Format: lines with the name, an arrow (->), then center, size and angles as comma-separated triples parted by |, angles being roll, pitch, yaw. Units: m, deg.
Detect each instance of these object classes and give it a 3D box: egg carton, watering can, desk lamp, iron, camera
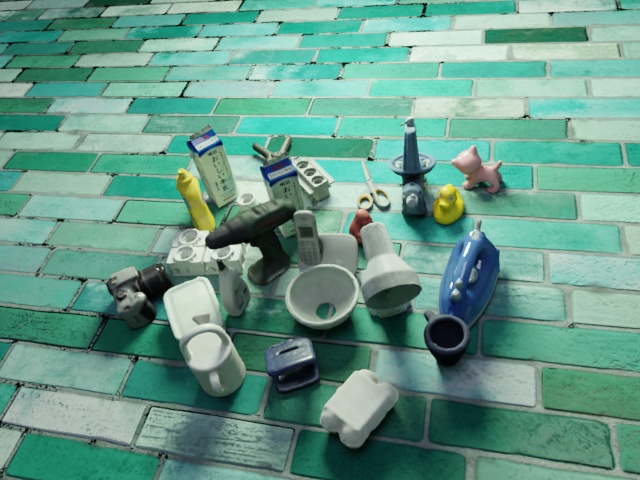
egg carton -> 0.076, 0.326, 1.112 | 0.107, 0.069, 0.150 | 29, 60, 31
watering can -> -0.229, 0.229, 1.176 | 0.101, 0.194, 0.172 | -36, 52, -19
desk lamp -> 0.136, 0.078, 1.222 | 0.118, 0.214, 0.203 | -15, 48, -1
iron -> 0.312, 0.082, 1.231 | 0.118, 0.142, 0.258 | 13, 53, 22
camera -> -0.430, 0.116, 1.381 | 0.137, 0.101, 0.142 | -27, 49, -12

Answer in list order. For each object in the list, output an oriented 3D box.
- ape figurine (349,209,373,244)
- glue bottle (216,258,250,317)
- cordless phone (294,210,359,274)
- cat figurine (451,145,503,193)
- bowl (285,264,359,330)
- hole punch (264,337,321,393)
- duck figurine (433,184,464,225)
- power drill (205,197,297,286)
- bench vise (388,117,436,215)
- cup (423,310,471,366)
ape figurine -> 0.106, -0.038, 1.413 | 0.076, 0.092, 0.078 | 20, 56, 27
glue bottle -> -0.205, 0.098, 1.301 | 0.037, 0.173, 0.078 | 10, 52, 20
cordless phone -> 0.012, 0.005, 1.332 | 0.147, 0.185, 0.094 | -3, 49, 10
cat figurine -> 0.403, -0.188, 1.468 | 0.127, 0.118, 0.067 | 9, 51, 19
bowl -> 0.010, 0.139, 1.287 | 0.167, 0.075, 0.167 | -6, 48, 7
hole punch -> -0.063, 0.249, 1.194 | 0.108, 0.091, 0.101 | -18, 48, -4
duck figurine -> 0.321, -0.102, 1.430 | 0.077, 0.086, 0.105 | 14, 53, 23
power drill -> -0.147, 0.007, 1.346 | 0.230, 0.209, 0.075 | -37, 52, -20
bench vise -> 0.240, -0.182, 1.427 | 0.121, 0.220, 0.207 | -15, 48, -1
cup -> 0.249, 0.205, 1.166 | 0.092, 0.095, 0.117 | -28, 49, -13
